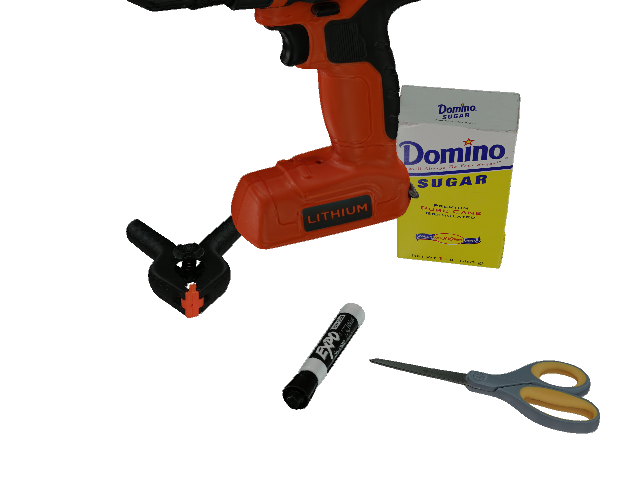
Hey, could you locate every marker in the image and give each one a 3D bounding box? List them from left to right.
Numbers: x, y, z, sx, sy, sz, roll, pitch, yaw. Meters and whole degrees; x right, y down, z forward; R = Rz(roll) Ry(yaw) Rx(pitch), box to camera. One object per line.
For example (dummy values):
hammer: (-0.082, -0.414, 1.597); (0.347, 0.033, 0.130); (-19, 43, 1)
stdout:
marker: (0.003, 0.079, 0.734); (0.020, 0.020, 0.121); (0, 25, 23)

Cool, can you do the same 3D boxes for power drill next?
power drill: (-0.014, -0.089, 0.573); (0.184, 0.188, 0.057); (-12, 37, -18)

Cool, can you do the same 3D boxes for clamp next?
clamp: (-0.122, 0.019, 1.060); (0.120, 0.039, 0.171); (-12, 33, -13)

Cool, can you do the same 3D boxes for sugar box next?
sugar box: (0.108, -0.047, 0.867); (0.093, 0.048, 0.176); (5, -34, 9)

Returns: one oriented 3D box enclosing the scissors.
scissors: (0.153, 0.119, 0.951); (0.202, 0.016, 0.096); (19, 32, 21)
